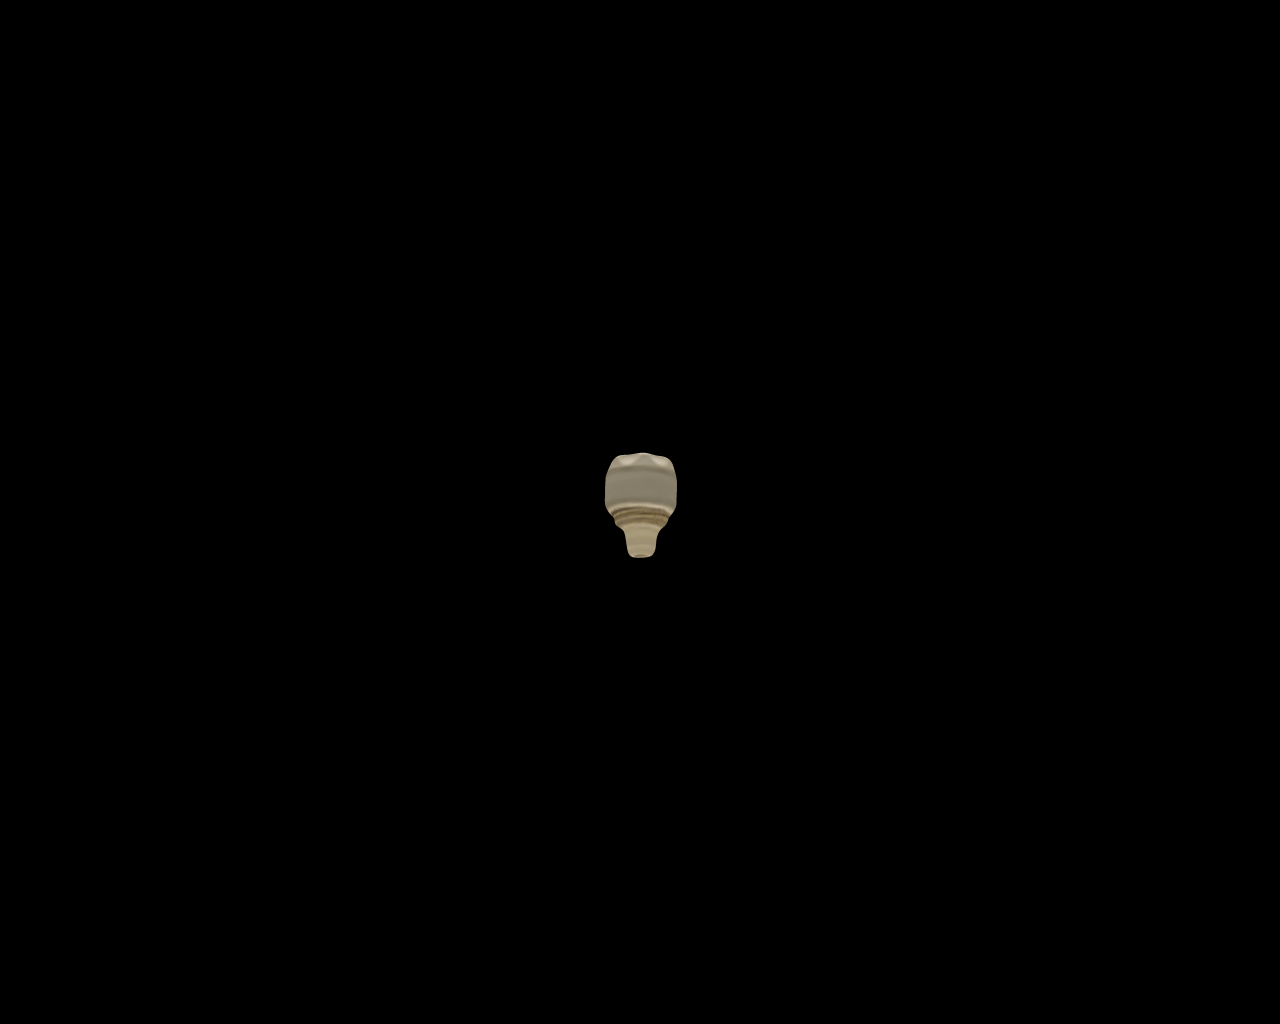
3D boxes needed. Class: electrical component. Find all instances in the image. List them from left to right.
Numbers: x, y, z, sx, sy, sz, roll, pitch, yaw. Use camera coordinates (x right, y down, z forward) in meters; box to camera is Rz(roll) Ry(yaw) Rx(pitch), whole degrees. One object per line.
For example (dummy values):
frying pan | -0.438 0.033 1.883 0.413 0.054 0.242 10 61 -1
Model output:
electrical component | 0.001 -0.003 0.650 0.043 0.062 0.043 0 -13 0
